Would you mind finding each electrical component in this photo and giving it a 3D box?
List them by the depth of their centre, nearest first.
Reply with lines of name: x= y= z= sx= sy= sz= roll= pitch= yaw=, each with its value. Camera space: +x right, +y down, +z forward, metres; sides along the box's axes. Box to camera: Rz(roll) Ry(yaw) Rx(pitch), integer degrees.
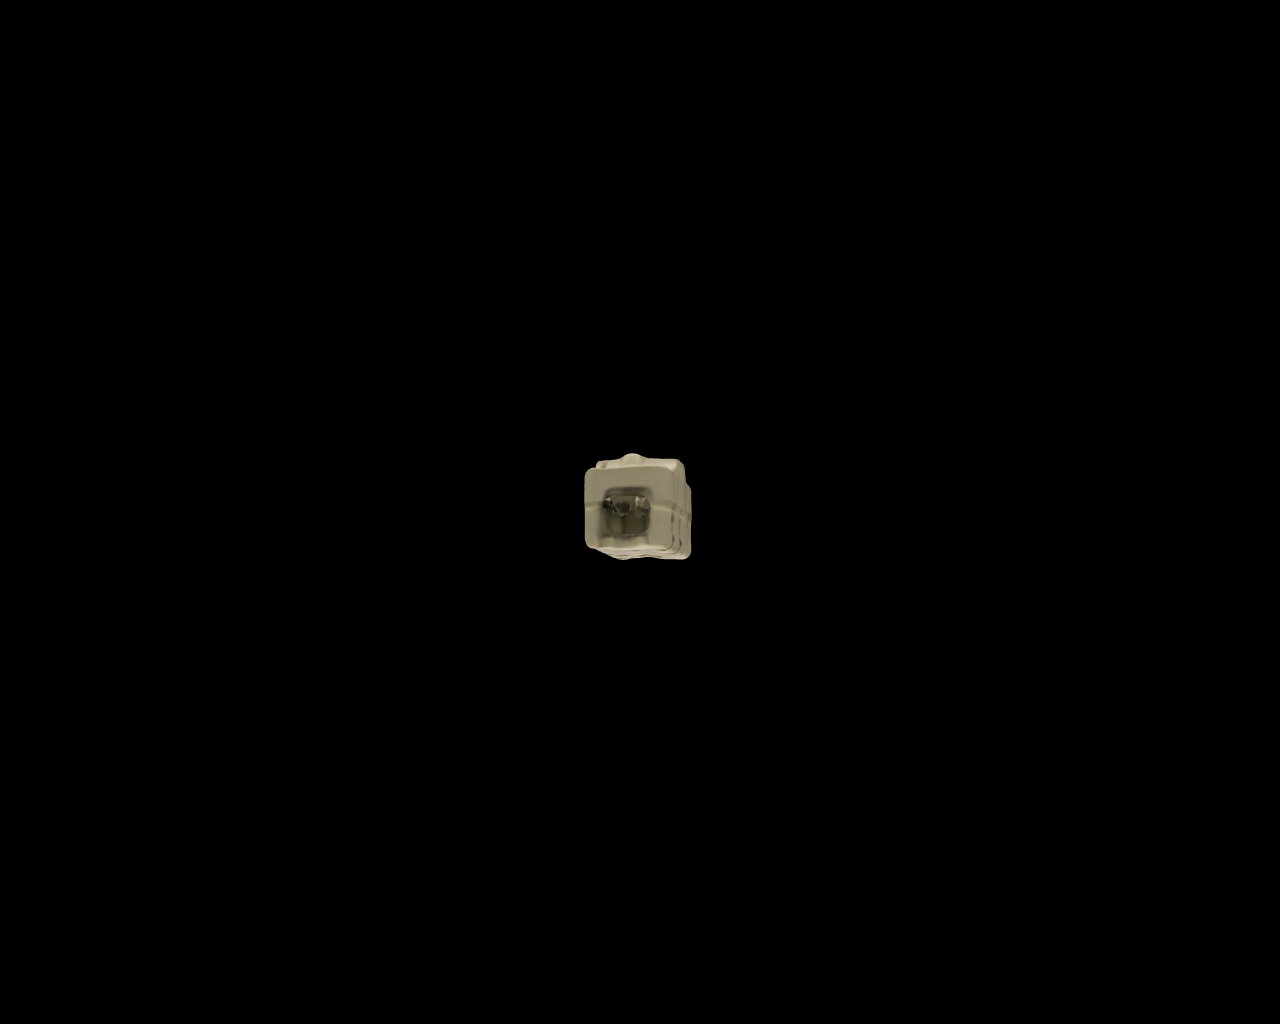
electrical component: x=0.001 y=-0.003 z=0.650 sx=0.050 sy=0.055 sz=0.089 roll=-1 pitch=-7 yaw=11
